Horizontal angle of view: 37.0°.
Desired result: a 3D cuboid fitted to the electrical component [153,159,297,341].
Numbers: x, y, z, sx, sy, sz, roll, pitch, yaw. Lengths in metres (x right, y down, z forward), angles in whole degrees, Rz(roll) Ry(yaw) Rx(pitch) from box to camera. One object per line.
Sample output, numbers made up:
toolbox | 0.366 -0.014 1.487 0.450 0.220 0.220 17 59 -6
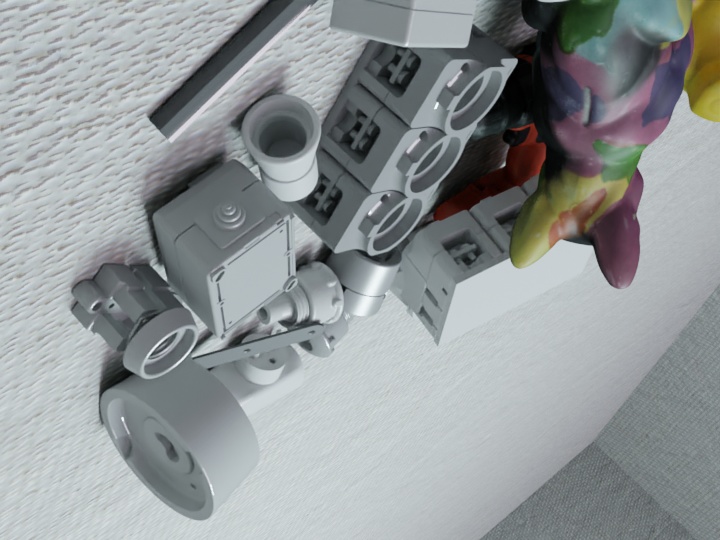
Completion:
electrical component | -0.079 -0.017 0.618 0.062 0.061 0.096 -38 159 -21

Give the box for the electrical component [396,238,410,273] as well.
electrical component | 0.027 -0.014 0.873 0.035 0.035 0.061 -49 162 7

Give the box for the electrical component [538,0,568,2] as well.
electrical component | 0.106 -0.175 0.559 0.108 0.060 0.108 -10 178 0

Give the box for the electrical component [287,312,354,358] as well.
electrical component | -0.025 0.035 0.851 0.062 0.048 0.048 -44 161 -25

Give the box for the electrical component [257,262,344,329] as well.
electrical component | -0.046 0.023 0.786 0.062 0.048 0.048 -19 148 -39

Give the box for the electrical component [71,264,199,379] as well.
electrical component | -0.126 0.029 0.619 0.048 0.055 0.066 -52 159 15

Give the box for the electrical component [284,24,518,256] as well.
electrical component | 0.027 -0.087 0.695 0.089 0.062 0.150 -16 144 -53

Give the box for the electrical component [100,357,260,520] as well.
electrical component | -0.115 0.106 0.722 0.060 0.108 0.108 -39 160 -35

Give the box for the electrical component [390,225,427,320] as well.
electrical component | 0.061 0.001 0.944 0.080 0.051 0.080 -39 159 -18

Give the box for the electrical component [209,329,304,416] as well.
electrical component | -0.079 0.075 0.820 0.077 0.043 0.079 -26 152 -43

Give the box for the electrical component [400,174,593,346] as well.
electrical component | 0.111 -0.016 0.851 0.150 0.061 0.089 -25 151 -22

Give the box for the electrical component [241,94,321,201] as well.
electrical component | -0.043 -0.067 0.624 0.044 0.044 0.065 -41 164 -13

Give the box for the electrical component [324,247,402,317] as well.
electrical component | 0.000 0.000 0.819 0.055 0.055 0.047 -18 142 -53

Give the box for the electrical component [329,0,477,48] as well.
electrical component | 0.029 -0.161 0.574 0.083 0.047 0.075 -21 125 -60
